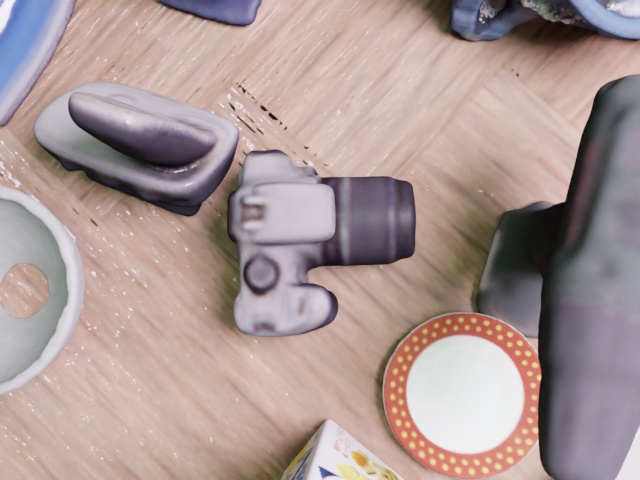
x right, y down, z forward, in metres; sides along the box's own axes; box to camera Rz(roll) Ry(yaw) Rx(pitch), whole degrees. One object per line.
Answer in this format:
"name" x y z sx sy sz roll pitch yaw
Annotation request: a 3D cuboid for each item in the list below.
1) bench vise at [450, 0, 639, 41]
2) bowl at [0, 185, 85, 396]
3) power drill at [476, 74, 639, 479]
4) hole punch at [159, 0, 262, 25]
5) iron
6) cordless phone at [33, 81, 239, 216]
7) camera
"bench vise" 0.177 -0.195 0.382 0.207 0.220 0.121 -10 84 3
"bowl" -0.261 0.041 0.467 0.167 0.075 0.167 0 85 4
"power drill" 0.164 0.022 0.370 0.075 0.208 0.230 16 86 6
"hole punch" -0.095 -0.250 0.472 0.108 0.091 0.101 17 86 6
"iron" -0.294 -0.201 0.457 0.118 0.141 0.258 32 88 7
"cordless phone" -0.148 -0.085 0.414 0.147 0.185 0.094 17 86 6
"camera" 0.004 0.002 0.438 0.136 0.101 0.143 -2 85 4
